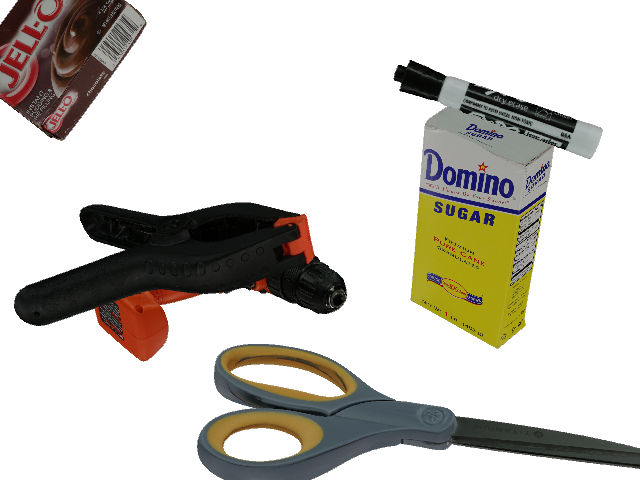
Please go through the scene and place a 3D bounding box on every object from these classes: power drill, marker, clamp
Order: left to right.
[{"bbox_3d":[-0.093,0.011,0.627,0.172,0.039,0.120,-3,35,23],"label":"clamp"},{"bbox_3d":[-0.093,0.043,0.943,0.187,0.057,0.185,-19,27,-31],"label":"power drill"},{"bbox_3d":[0.099,-0.076,0.607,0.121,0.020,0.020,20,2,6],"label":"marker"}]

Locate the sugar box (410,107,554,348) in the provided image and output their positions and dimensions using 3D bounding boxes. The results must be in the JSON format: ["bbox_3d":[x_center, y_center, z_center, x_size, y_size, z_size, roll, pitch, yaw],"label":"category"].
[{"bbox_3d":[0.121,-0.009,0.828,0.093,0.176,0.048,28,47,33],"label":"sugar box"}]

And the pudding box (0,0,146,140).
[{"bbox_3d":[-0.196,-0.144,0.795,0.090,0.113,0.039,35,-4,26],"label":"pudding box"}]

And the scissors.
[{"bbox_3d":[0.034,0.090,0.462,0.202,0.016,0.096,15,34,23],"label":"scissors"}]
